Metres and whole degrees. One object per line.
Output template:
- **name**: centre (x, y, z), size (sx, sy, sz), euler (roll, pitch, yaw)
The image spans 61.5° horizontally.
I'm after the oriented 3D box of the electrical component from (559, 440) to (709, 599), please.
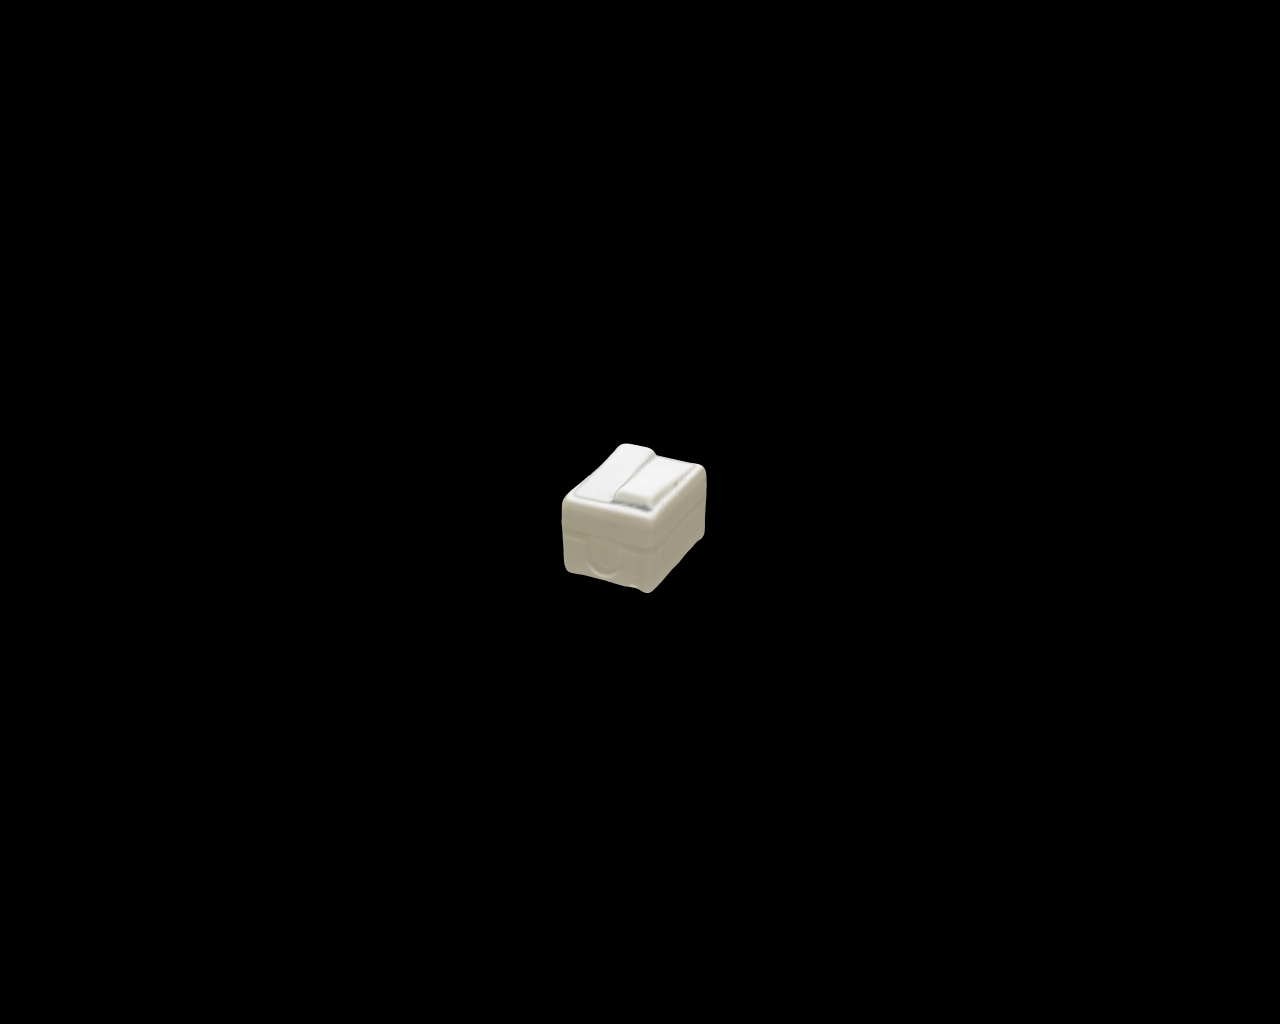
- **electrical component**: centre (0.001, -0.003, 0.650), size (0.062, 0.061, 0.096), euler (14, 32, 24)
